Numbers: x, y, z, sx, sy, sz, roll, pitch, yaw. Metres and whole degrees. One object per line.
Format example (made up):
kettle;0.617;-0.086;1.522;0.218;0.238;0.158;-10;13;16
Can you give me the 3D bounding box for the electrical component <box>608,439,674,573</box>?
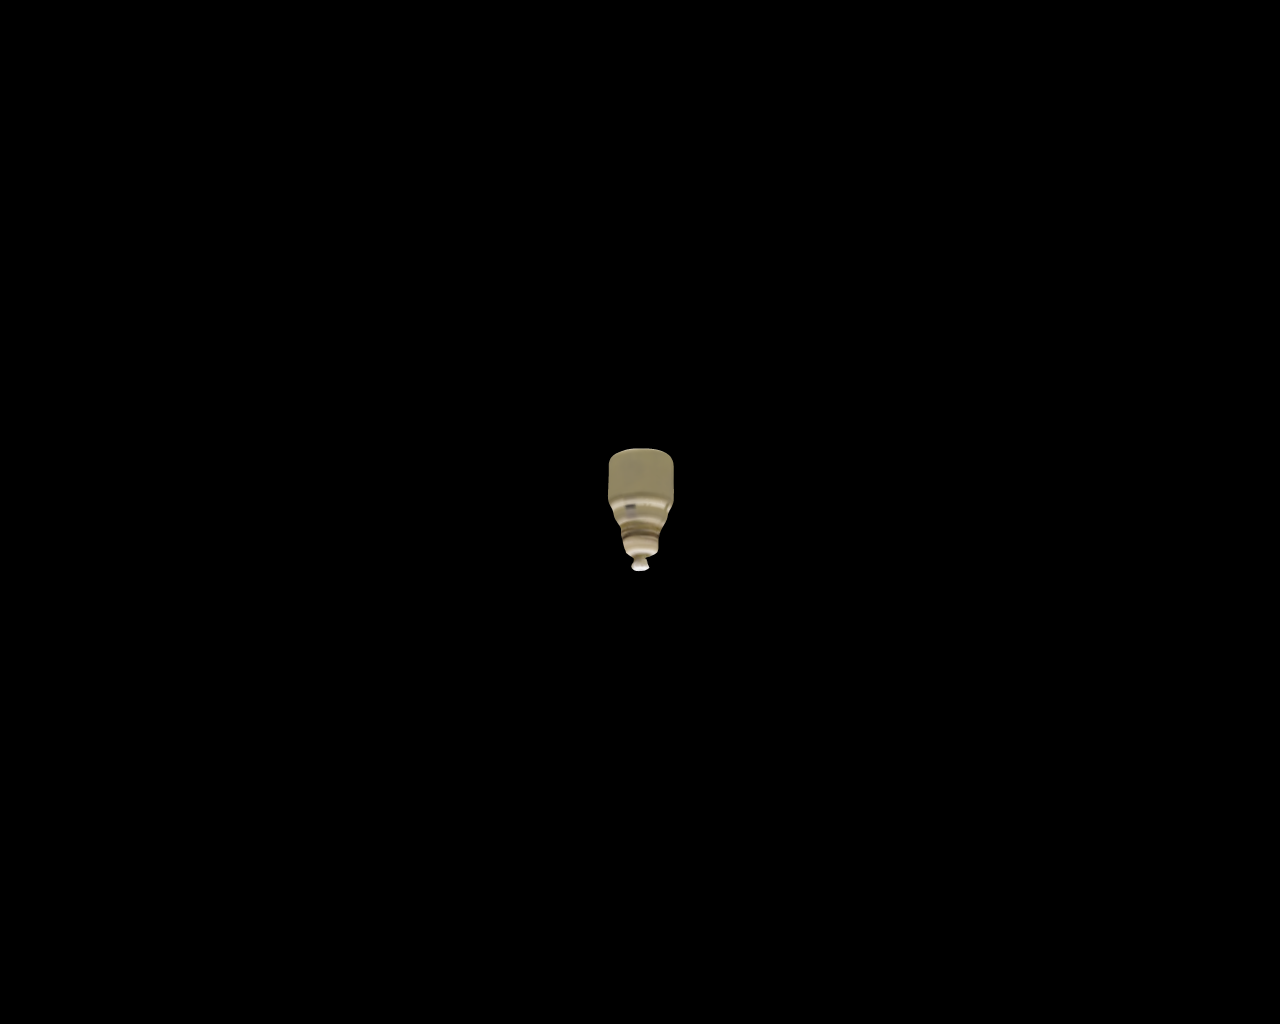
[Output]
electrical component;0.001;-0.003;0.650;0.040;0.078;0.040;0;-15;0
